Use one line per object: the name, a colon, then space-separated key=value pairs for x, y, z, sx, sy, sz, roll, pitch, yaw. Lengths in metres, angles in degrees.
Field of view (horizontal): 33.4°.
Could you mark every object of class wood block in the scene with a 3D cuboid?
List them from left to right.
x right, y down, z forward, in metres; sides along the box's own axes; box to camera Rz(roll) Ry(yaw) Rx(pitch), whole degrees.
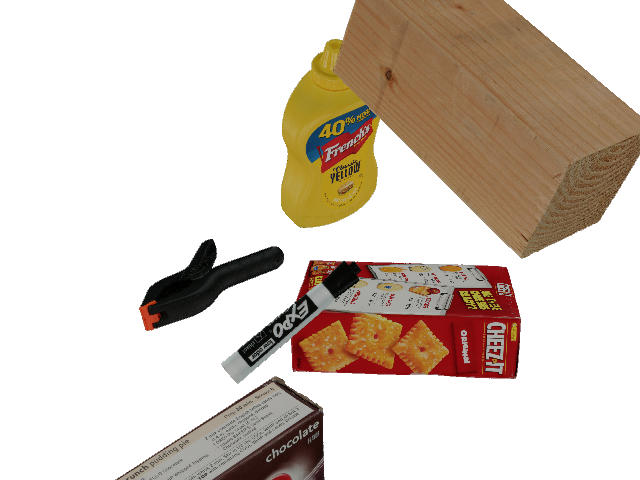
wood block: x=0.113 y=-0.098 z=0.742 sx=0.090 sy=0.091 sz=0.206 roll=-22 pitch=57 yaw=-34

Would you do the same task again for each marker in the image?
marker: x=-0.019 y=0.057 z=0.766 sx=0.121 sy=0.020 sz=0.020 roll=-40 pitch=5 yaw=-5

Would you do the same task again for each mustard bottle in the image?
mustard bottle: x=0.011 y=-0.101 z=0.964 sx=0.096 sy=0.192 sz=0.058 roll=-25 pitch=53 yaw=-22

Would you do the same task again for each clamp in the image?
clamp: x=-0.121 y=0.044 z=1.152 sx=0.120 sy=0.039 sz=0.171 roll=-5 pitch=26 yaw=35

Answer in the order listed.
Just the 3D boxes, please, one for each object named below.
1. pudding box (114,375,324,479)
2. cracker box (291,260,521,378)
pudding box: x=-0.048 y=0.129 z=0.496 sx=0.039 sy=0.090 sz=0.113 roll=30 pitch=47 yaw=34
cracker box: x=0.085 y=0.078 z=1.071 sx=0.214 sy=0.072 sz=0.164 roll=2 pitch=16 yaw=5
